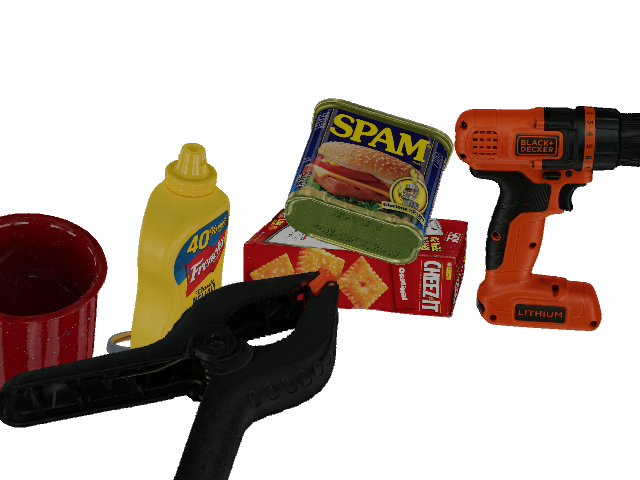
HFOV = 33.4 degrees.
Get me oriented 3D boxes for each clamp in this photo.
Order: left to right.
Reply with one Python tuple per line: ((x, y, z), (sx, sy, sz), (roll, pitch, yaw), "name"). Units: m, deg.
((-0.044, 0.067, 0.480), (0.171, 0.039, 0.120), (-27, 50, -31), "clamp")

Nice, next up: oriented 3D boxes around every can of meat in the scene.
((0.032, -0.040, 0.737), (0.102, 0.084, 0.057), (17, -29, 2), "can of meat")

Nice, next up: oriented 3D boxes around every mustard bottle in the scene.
((-0.112, 0.008, 0.878), (0.058, 0.192, 0.096), (23, 34, 21), "mustard bottle")

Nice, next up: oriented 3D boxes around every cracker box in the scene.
((0.042, 0.022, 1.127), (0.214, 0.072, 0.164), (5, 15, 11), "cracker box")

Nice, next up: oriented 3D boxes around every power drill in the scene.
((0.203, -0.020, 0.889), (0.184, 0.188, 0.057), (3, 19, 11), "power drill")

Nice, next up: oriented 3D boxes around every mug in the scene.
((-0.188, 0.049, 0.652), (0.093, 0.082, 0.117), (36, 47, 24), "mug")

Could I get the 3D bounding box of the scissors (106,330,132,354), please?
((-0.129, 0.120, 1.159), (0.201, 0.016, 0.096), (0, 27, -20), "scissors")
